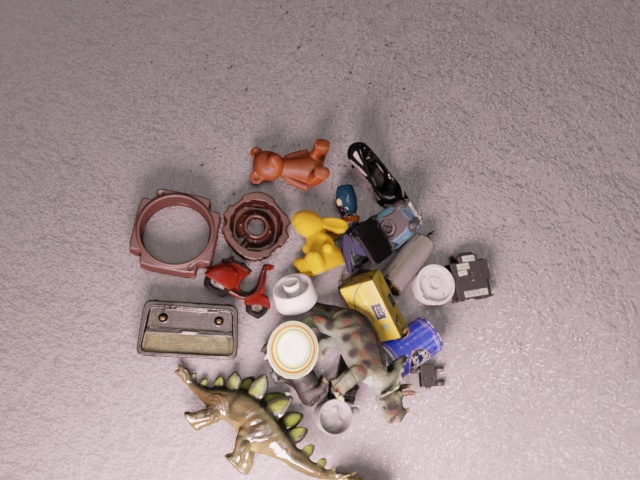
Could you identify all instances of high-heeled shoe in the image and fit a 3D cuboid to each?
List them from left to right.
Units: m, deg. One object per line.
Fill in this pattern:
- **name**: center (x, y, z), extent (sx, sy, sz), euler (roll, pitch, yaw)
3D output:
- **high-heeled shoe**: center (0.174, -0.170, 1.451), extent (0.249, 0.145, 0.086), euler (36, 72, 1)

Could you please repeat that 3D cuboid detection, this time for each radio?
- **radio**: center (-0.310, 0.215, 1.284), extent (0.230, 0.073, 0.131), euler (5, 75, -11)

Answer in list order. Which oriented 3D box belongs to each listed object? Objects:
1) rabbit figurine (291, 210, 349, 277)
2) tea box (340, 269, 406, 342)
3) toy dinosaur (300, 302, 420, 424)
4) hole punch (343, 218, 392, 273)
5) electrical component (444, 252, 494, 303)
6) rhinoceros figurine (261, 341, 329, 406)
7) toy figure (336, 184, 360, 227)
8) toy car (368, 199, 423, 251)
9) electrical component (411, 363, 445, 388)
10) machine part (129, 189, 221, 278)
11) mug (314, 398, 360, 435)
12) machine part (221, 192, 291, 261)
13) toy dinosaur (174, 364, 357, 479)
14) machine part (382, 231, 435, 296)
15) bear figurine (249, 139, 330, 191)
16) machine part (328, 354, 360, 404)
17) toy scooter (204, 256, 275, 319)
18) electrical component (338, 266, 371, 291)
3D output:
- **rabbit figurine**: center (-0.003, -0.004, 1.383), extent (0.162, 0.122, 0.173), euler (-25, 81, -22)
- **tea box**: center (0.135, 0.169, 1.347), extent (0.169, 0.098, 0.068), euler (62, 32, -11)
- **toy dinosaur**: center (0.081, 0.249, 1.286), extent (0.192, 0.131, 0.405), euler (-28, 66, -4)
- **hole punch**: center (0.108, 0.015, 1.377), extent (0.142, 0.092, 0.115), euler (-27, 90, -51)
- **electrical component**: center (0.405, 0.101, 1.476), extent (0.115, 0.058, 0.134), euler (-5, 77, -15)
- **rhinoceros figurine**: center (-0.064, 0.318, 1.316), extent (0.112, 0.073, 0.190), euler (-41, 88, -9)
- **toy figure**: center (0.080, -0.072, 1.452), extent (0.064, 0.058, 0.154), euler (-7, 82, -8)
- **toy car**: center (0.206, -0.043, 1.443), extent (0.109, 0.161, 0.103), euler (55, 27, 11)
- **electrical component**: center (0.279, 0.354, 1.400), extent (0.094, 0.021, 0.063), euler (2, 76, -12)
- **machine part**: center (-0.355, -0.016, 1.329), extent (0.201, 0.087, 0.201), euler (11, 74, -8)
- **mug**: center (0.034, 0.416, 1.288), extent (0.109, 0.107, 0.081), euler (-15, 80, -20)
- **machine part**: center (-0.166, -0.032, 1.390), extent (0.179, 0.056, 0.179), euler (3, 76, -11)
- **toy dinosaur**: center (-0.142, 0.427, 1.231), extent (0.472, 0.105, 0.198), euler (38, 69, 10)
- **machine part**: center (0.230, 0.063, 1.432), extent (0.079, 0.079, 0.243), euler (40, 68, 0)
- **bear figurine**: center (-0.083, -0.203, 1.417), extent (0.196, 0.132, 0.120), euler (9, 70, -16)
- **machine part**: center (0.064, 0.335, 1.352), extent (0.084, 0.039, 0.139), euler (13, 75, -2)
- **toy scooter**: center (-0.188, 0.098, 1.334), extent (0.184, 0.075, 0.135), euler (31, 82, -4)
- **electrical component**: center (0.098, 0.110, 1.417), extent (0.102, 0.045, 0.078), euler (-39, 115, -16)
